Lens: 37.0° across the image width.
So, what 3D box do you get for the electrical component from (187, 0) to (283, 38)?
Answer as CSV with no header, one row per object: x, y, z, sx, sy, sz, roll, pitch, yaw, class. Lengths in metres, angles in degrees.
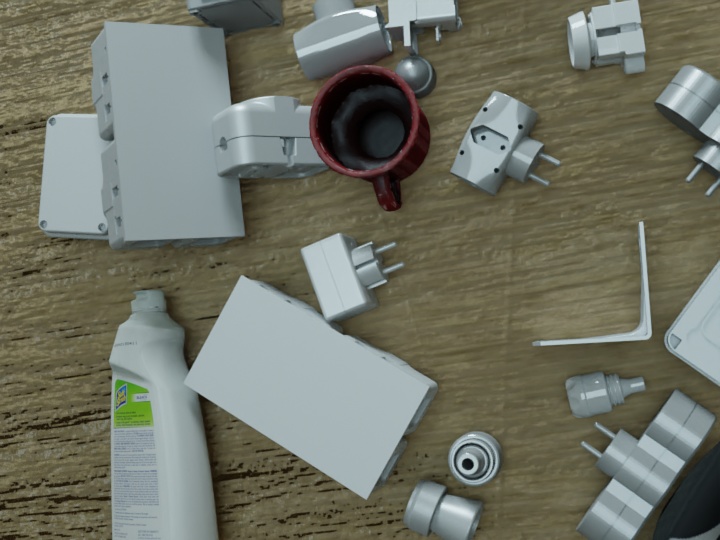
-0.113,-0.251,0.943,0.062,0.096,0.061,-9,84,14,electrical component

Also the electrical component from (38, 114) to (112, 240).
-0.246,-0.084,0.987,0.078,0.057,0.113,3,87,15,electrical component

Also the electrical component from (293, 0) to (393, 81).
-0.019,-0.215,0.943,0.077,0.043,0.079,-16,82,13,electrical component

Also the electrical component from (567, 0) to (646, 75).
0.201,-0.191,0.883,0.055,0.048,0.066,-8,84,7,electrical component

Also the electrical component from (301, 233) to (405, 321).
0.000,0.000,0.922,0.077,0.047,0.065,-22,81,12,electrical component

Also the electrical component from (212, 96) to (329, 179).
-0.076,-0.113,0.924,0.054,0.095,0.059,-15,80,54,electrical component

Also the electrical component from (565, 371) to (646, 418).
0.199,0.098,0.869,0.061,0.035,0.035,-14,83,11,electrical component

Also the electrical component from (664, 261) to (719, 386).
0.299,0.034,0.835,0.078,0.057,0.113,36,96,14,electrical component

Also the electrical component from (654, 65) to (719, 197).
0.289,-0.093,0.848,0.138,0.052,0.073,39,97,14,electrical component

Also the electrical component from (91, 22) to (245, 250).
-0.170,-0.114,0.939,0.105,0.060,0.186,-3,83,-28,electrical component

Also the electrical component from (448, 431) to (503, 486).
0.093,0.155,0.879,0.043,0.062,0.043,-1,86,15,electrical component

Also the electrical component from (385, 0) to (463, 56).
0.055,-0.228,0.925,0.064,0.042,0.081,-4,86,11,electrical component

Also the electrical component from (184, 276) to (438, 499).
-0.040,0.097,0.919,0.186,0.060,0.105,30,94,15,electrical component

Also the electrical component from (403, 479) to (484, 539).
0.069,0.203,0.891,0.055,0.045,0.045,20,92,16,electrical component

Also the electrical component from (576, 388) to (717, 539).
0.212,0.151,0.853,0.074,0.052,0.138,35,95,15,electrical component

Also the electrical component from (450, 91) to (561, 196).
0.128,-0.097,0.896,0.079,0.043,0.077,29,94,15,electrical component
